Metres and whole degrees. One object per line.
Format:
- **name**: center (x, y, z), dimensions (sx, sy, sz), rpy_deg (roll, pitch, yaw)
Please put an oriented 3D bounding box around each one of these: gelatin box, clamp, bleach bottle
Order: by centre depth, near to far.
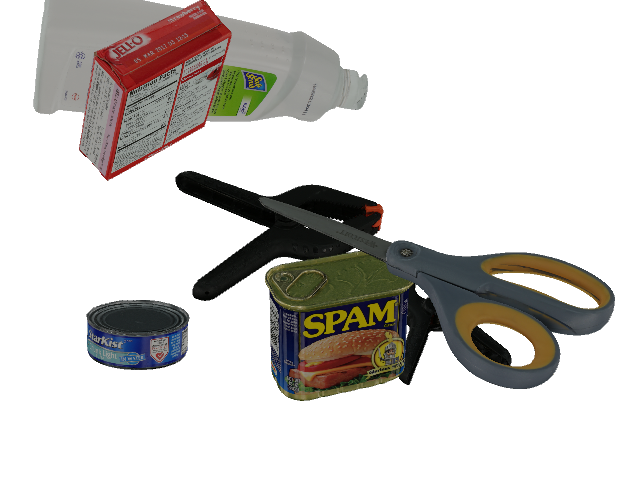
- **gelatin box**: center (-0.091, -0.081, 0.581), dimensions (0.073, 0.030, 0.089), rpy_deg (-35, -15, -31)
- **bleach bottle**: center (-0.089, -0.129, 0.826), dimensions (0.250, 0.068, 0.103), rpy_deg (7, -33, -15)
- **clamp**: center (-0.040, -0.007, 1.062), dimensions (0.210, 0.164, 0.036), rpy_deg (0, -42, -6)
- **clamp**: center (0.134, 0.084, 1.142), dimensions (0.120, 0.171, 0.039), rpy_deg (4, -44, -9)

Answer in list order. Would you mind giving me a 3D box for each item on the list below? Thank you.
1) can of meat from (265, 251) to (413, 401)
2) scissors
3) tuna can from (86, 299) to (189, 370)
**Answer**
- **can of meat**: center (0.013, 0.061, 0.763), dimensions (0.102, 0.084, 0.057), rpy_deg (-9, 32, -16)
- **scissors**: center (0.046, 0.024, 0.546), dimensions (0.202, 0.016, 0.096), rpy_deg (11, 42, 16)
- **tuna can**: center (-0.155, 0.079, 0.904), dimensions (0.086, 0.034, 0.086), rpy_deg (4, 15, -1)
